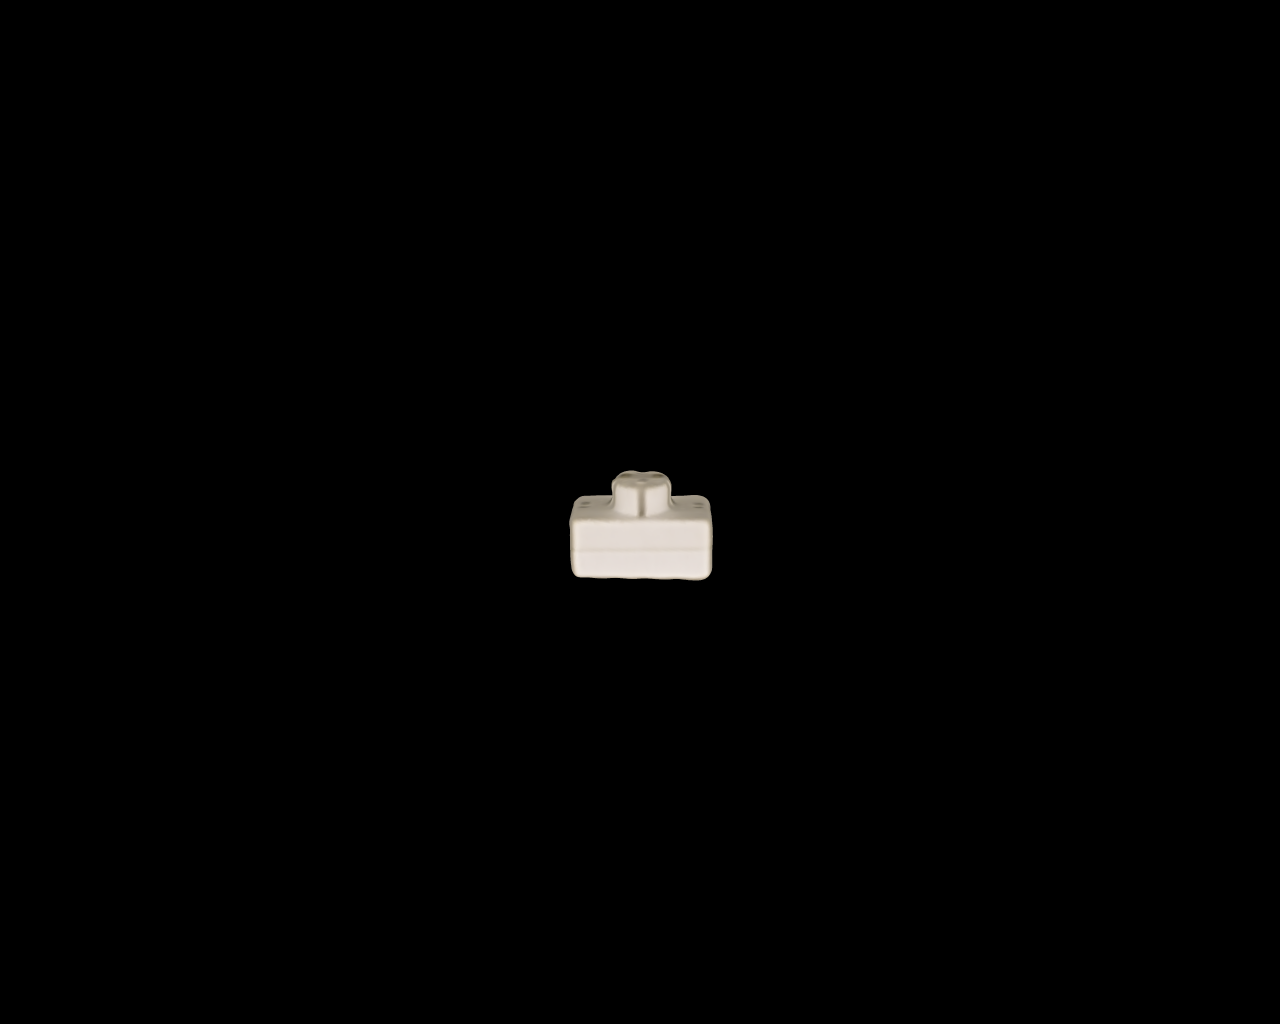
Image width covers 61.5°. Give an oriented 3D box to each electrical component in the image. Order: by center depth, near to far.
[{"bbox_3d":[0.001,-0.003,0.650,0.083,0.075,0.047,0,17,0],"label":"electrical component"}]
